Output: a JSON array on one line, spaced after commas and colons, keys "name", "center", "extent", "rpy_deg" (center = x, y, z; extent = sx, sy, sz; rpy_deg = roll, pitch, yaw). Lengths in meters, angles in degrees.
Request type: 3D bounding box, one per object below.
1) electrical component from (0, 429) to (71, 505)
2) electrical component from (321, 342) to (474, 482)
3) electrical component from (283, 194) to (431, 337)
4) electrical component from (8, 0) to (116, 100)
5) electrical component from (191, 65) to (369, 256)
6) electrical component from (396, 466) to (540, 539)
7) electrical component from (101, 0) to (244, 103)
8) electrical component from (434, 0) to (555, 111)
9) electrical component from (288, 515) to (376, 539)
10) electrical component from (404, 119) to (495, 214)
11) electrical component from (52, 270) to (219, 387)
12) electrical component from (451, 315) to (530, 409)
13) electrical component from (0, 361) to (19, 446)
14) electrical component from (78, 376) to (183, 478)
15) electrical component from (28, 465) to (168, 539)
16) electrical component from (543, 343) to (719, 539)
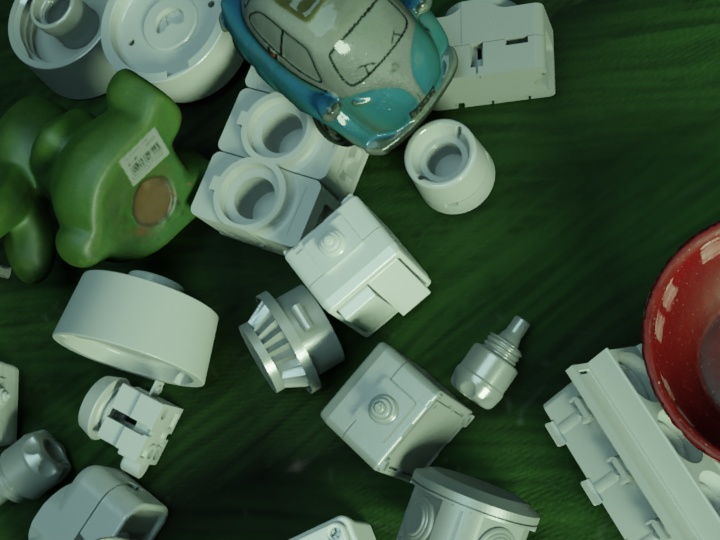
[{"name": "electrical component", "center": [-0.245, 0.148, 0.779], "extent": [0.062, 0.043, 0.043], "rpy_deg": [-37, 66, 7]}, {"name": "electrical component", "center": [0.020, 0.087, 0.673], "extent": [0.061, 0.096, 0.061], "rpy_deg": [40, 90, 26]}, {"name": "electrical component", "center": [0.000, 0.000, 0.706], "extent": [0.062, 0.096, 0.061], "rpy_deg": [-41, 66, 4]}, {"name": "electrical component", "center": [-0.231, -0.199, 0.866], "extent": [0.108, 0.060, 0.108], "rpy_deg": [-6, 72, 18]}, {"name": "electrical component", "center": [-0.047, -0.090, 0.768], "extent": [0.089, 0.062, 0.150], "rpy_deg": [18, 81, 23]}, {"name": "electrical component", "center": [0.064, 0.153, 0.648], "extent": [0.080, 0.080, 0.051], "rpy_deg": [19, 87, 23]}, {"name": "electrical component", "center": [-0.137, -0.181, 0.827], "extent": [0.108, 0.060, 0.108], "rpy_deg": [-6, 73, 18]}, {"name": "electrical component", "center": [0.086, -0.150, 0.744], "extent": [0.089, 0.050, 0.055], "rpy_deg": [-5, 74, 19]}, {"name": "electrical component", "center": [-0.029, 0.225, 0.672], "extent": [0.109, 0.056, 0.108], "rpy_deg": [-28, 67, 10]}, {"name": "electrical component", "center": [0.060, -0.071, 0.732], "extent": [0.055, 0.047, 0.055], "rpy_deg": [-6, 73, 18]}, {"name": "electrical component", "center": [-0.151, 0.035, 0.747], "extent": [0.108, 0.108, 0.060], "rpy_deg": [10, 72, 22]}, {"name": "electrical component", "center": [0.088, 0.057, 0.692], "extent": [0.035, 0.035, 0.061], "rpy_deg": [34, 85, 25]}, {"name": "electrical component", "center": [-0.296, 0.101, 0.801], "extent": [0.096, 0.061, 0.061], "rpy_deg": [-10, 71, 17]}, {"name": "electrical component", "center": [-0.165, 0.105, 0.763], "extent": [0.055, 0.048, 0.066], "rpy_deg": [24, 84, 16]}, {"name": "electrical component", "center": [-0.187, 0.185, 0.742], "extent": [0.059, 0.054, 0.095], "rpy_deg": [32, 87, 25]}, {"name": "electrical component", "center": [0.166, 0.112, 0.628], "extent": [0.063, 0.079, 0.121], "rpy_deg": [-46, 62, 33]}]
